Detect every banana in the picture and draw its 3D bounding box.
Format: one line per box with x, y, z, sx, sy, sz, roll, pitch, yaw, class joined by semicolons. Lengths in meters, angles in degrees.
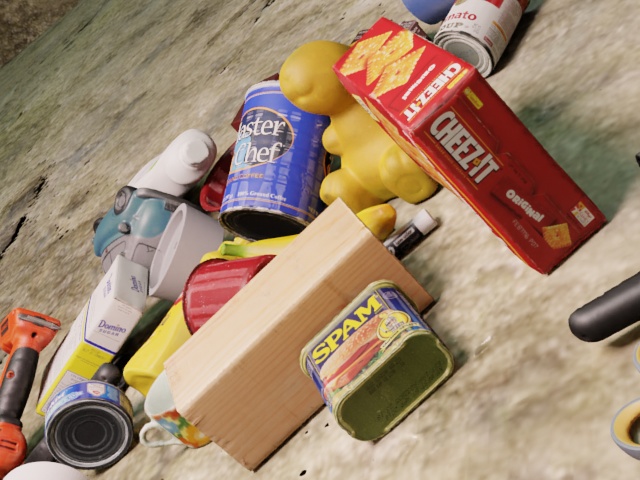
0.001;0.003;0.992;0.198;0.069;0.037;-15;77;35;banana

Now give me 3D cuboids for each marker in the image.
0.052;0.018;0.943;0.121;0.020;0.020;-41;25;9;marker

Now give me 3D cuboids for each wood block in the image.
-0.020;0.077;0.880;0.206;0.090;0.090;-43;26;3;wood block

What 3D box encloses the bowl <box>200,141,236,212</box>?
-0.060;-0.077;1.212;0.162;0.055;0.162;-35;27;20;bowl

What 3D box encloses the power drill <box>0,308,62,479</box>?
-0.352;0.181;1.196;0.185;0.057;0.187;-32;44;53;power drill

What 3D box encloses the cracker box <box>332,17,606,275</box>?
0.108;-0.080;0.838;0.072;0.164;0.214;-44;25;6;cracker box

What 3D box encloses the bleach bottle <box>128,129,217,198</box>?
-0.182;-0.078;1.308;0.102;0.068;0.251;-53;10;-17;bleach bottle

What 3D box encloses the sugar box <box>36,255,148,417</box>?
-0.251;0.111;1.181;0.176;0.048;0.093;-51;23;21;sugar box

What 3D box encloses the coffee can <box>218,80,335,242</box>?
-0.038;-0.075;1.072;0.103;0.102;0.140;-12;60;49;coffee can

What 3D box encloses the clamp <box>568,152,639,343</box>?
0.262;-0.017;0.658;0.210;0.036;0.164;-16;38;42;clamp

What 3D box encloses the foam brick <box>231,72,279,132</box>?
-0.068;-0.162;1.357;0.053;0.051;0.078;-19;36;44;foam brick

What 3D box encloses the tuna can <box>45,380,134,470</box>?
-0.224;0.180;1.035;0.086;0.086;0.034;-41;27;9;tuna can

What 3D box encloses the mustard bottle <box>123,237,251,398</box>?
-0.120;0.071;1.073;0.191;0.058;0.096;-57;10;-26;mustard bottle

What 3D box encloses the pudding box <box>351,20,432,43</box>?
0.065;-0.206;1.237;0.090;0.039;0.114;-55;26;-18;pudding box

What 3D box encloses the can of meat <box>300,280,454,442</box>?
0.042;0.092;0.804;0.102;0.057;0.084;-43;28;4;can of meat

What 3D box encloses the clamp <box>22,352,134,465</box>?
-0.249;0.183;1.092;0.171;0.039;0.120;-52;-6;-8;clamp

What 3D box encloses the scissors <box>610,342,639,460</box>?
0.229;0.097;0.562;0.096;0.016;0.202;-50;25;-6;scissors

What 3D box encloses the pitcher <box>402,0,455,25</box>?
0.197;-0.347;1.167;0.243;0.144;0.149;-22;46;33;pitcher

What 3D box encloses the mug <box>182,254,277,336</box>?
-0.066;0.069;0.979;0.082;0.093;0.117;-11;71;43;mug

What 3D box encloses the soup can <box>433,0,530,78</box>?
0.163;-0.219;1.078;0.069;0.068;0.102;-9;44;52;soup can
